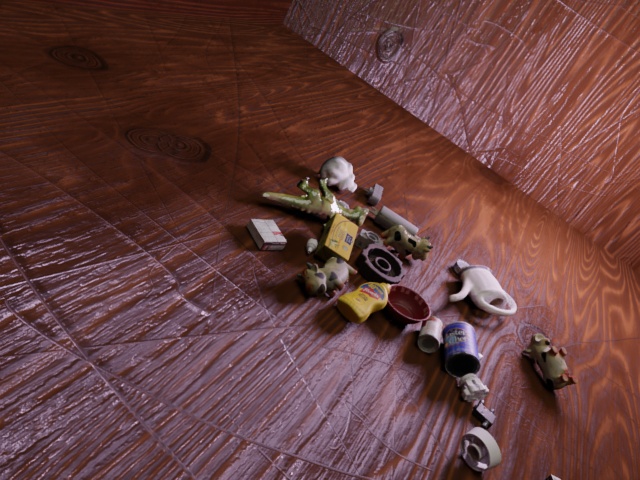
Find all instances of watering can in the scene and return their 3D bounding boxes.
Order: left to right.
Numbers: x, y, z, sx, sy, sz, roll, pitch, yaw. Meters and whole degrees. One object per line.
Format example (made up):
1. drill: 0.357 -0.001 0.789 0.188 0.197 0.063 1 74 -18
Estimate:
1. watering can: 0.582 0.182 1.914 0.346 0.102 0.229 15 33 -26

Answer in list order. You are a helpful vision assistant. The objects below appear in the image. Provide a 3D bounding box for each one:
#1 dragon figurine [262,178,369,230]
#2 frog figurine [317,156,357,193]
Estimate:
1. dragon figurine: 0.006 -0.092 1.825 0.413 0.119 0.247 -11 58 -38
2. frog figurine: 0.079 -0.260 2.107 0.139 0.120 0.161 -31 72 -21
